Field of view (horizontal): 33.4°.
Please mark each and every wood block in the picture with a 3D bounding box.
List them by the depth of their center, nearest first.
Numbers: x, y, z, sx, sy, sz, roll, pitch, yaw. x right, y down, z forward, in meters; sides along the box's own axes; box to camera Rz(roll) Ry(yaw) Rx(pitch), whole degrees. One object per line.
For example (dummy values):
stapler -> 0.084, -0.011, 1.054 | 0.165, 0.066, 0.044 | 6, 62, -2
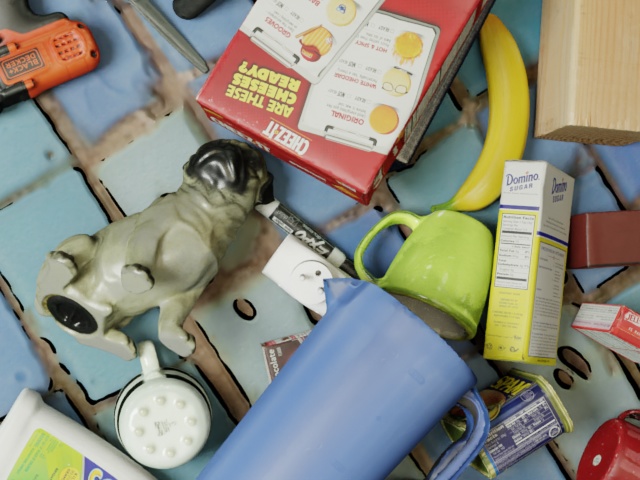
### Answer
wood block -> 0.259, -0.196, 0.981 | 0.090, 0.090, 0.206 | 5, 87, -9

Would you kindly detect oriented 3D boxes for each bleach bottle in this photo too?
bleach bottle -> -0.166, 0.230, 0.901 | 0.250, 0.068, 0.102 | 32, 83, -10

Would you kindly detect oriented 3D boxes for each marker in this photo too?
marker -> -0.006, 0.001, 0.960 | 0.121, 0.020, 0.020 | 38, 82, -7

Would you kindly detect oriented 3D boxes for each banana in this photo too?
banana -> 0.160, -0.109, 0.985 | 0.069, 0.037, 0.198 | 16, 85, -10

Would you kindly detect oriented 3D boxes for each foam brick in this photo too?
foam brick -> 0.272, 0.000, 0.992 | 0.078, 0.053, 0.051 | -3, 88, -11

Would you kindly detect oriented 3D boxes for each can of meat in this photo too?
can of meat -> 0.162, 0.161, 0.941 | 0.084, 0.102, 0.057 | -31, 94, -8

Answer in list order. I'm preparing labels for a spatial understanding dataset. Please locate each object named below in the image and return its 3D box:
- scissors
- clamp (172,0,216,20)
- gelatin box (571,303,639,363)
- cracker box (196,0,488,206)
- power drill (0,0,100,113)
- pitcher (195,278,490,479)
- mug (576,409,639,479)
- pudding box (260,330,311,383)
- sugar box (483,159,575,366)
scissors -> -0.168, -0.237, 0.940 | 0.201, 0.016, 0.096 | 33, 52, -26
clamp -> -0.068, -0.237, 0.898 | 0.039, 0.172, 0.120 | 18, 95, -32
gelatin box -> 0.281, 0.085, 0.971 | 0.073, 0.089, 0.030 | 28, 83, -8
cracker box -> 0.023, -0.161, 0.897 | 0.164, 0.072, 0.213 | 30, 85, 9
power drill -> -0.303, -0.195, 0.899 | 0.184, 0.057, 0.187 | -25, 95, -14
pitcher -> 0.011, 0.164, 0.860 | 0.243, 0.149, 0.145 | -49, 140, -7
mug -> 0.290, 0.205, 0.974 | 0.081, 0.093, 0.117 | 26, 52, -3
pudding box -> 0.003, 0.135, 0.945 | 0.090, 0.039, 0.113 | -14, 90, -11
sugar box -> 0.188, 0.022, 0.956 | 0.048, 0.093, 0.176 | 2, 83, 29
